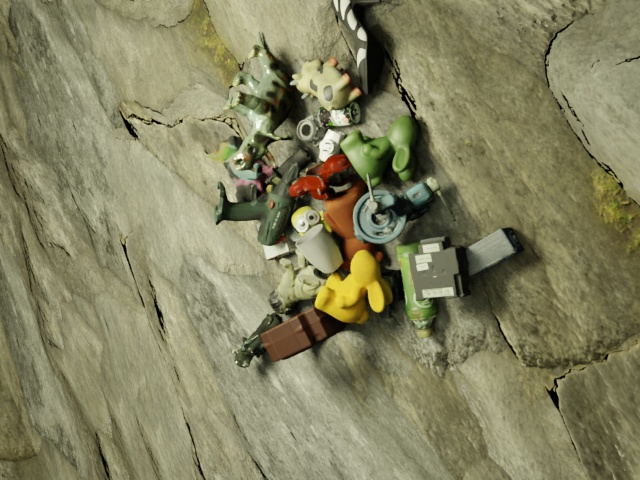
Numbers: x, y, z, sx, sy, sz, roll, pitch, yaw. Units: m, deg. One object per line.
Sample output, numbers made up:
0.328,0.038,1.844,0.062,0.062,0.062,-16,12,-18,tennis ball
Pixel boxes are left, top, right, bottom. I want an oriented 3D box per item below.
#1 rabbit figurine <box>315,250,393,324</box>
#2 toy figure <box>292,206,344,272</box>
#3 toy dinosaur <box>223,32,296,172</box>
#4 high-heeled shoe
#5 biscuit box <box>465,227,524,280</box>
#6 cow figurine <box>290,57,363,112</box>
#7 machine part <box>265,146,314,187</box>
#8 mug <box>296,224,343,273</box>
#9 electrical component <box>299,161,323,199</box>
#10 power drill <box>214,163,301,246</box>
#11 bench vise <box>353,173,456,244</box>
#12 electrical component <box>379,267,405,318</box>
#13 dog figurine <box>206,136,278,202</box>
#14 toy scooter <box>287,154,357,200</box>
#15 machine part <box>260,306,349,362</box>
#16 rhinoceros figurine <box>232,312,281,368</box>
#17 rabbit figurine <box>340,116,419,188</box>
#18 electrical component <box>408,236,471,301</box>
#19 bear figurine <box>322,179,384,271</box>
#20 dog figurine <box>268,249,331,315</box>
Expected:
0.089,0.109,1.252,0.162,0.122,0.173,34,114,18,rabbit figurine
-0.006,-0.002,1.372,0.180,0.082,0.089,54,155,-13,toy figure
-0.131,-0.369,1.394,0.131,0.192,0.405,-25,43,52,toy dinosaur
0.076,-0.473,1.286,0.145,0.086,0.248,10,96,36,high-heeled shoe
0.337,0.046,1.172,0.203,0.059,0.063,-35,75,33,biscuit box
0.008,-0.381,1.322,0.127,0.085,0.195,-39,48,10,cow figurine
-0.077,-0.185,1.431,0.139,0.084,0.039,-45,34,21,machine part
-0.003,0.030,1.293,0.107,0.081,0.109,52,145,-12,mug
-0.018,-0.160,1.377,0.045,0.102,0.078,9,123,40,electrical component
-0.166,-0.102,1.395,0.086,0.207,0.231,-131,50,-58,power drill
0.161,-0.068,1.163,0.224,0.240,0.129,-22,79,15,bench vise
0.169,0.127,1.304,0.075,0.048,0.119,0,96,35,electrical component
-0.226,-0.186,1.511,0.219,0.108,0.191,27,112,34,dog figurine
0.017,-0.144,1.277,0.135,0.184,0.075,34,149,64,toy scooter
-0.033,0.224,1.360,0.201,0.201,0.087,-31,82,33,machine part
-0.170,0.287,1.519,0.073,0.112,0.190,48,111,18,rhinoceros figurine
0.156,-0.211,1.238,0.170,0.121,0.159,-35,68,17,rabbit figurine
0.257,0.060,1.158,0.115,0.058,0.134,-7,90,34,electrical component
0.084,-0.034,1.321,0.120,0.132,0.195,-17,113,13,bear figurine
-0.046,0.143,1.437,0.173,0.121,0.190,36,128,29,dog figurine
